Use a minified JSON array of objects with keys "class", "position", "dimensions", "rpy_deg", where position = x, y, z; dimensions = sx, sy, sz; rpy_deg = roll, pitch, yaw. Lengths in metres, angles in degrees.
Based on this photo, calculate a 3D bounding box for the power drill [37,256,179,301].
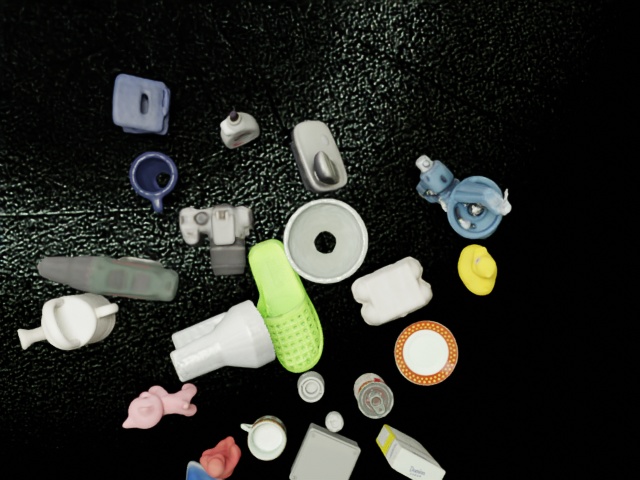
[{"class":"power drill","position":[-0.370,0.069,1.067],"dimensions":[0.229,0.208,0.076],"rpy_deg":[8,87,-1]}]

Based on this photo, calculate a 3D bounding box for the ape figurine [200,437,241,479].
[{"class":"ape figurine","position":[-0.196,0.433,1.113],"dimensions":[0.078,0.092,0.076],"rpy_deg":[5,87,-1]}]

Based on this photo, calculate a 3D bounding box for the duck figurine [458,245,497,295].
[{"class":"duck figurine","position":[0.326,0.060,1.154],"dimensions":[0.077,0.086,0.105],"rpy_deg":[-11,87,-2]}]

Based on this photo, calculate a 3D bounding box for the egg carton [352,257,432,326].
[{"class":"egg carton","position":[0.146,0.105,1.153],"dimensions":[0.150,0.069,0.107],"rpy_deg":[-25,88,-3]}]

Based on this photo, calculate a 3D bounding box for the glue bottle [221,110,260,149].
[{"class":"glue bottle","position":[-0.160,-0.221,1.107],"dimensions":[0.078,0.173,0.037],"rpy_deg":[-30,88,-3]}]

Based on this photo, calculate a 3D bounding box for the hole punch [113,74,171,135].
[{"class":"hole punch","position":[-0.354,-0.271,1.144],"dimensions":[0.101,0.091,0.109],"rpy_deg":[3,87,-2]}]

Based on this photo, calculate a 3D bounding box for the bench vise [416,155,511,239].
[{"class":"bench vise","position":[0.268,-0.078,1.092],"dimensions":[0.207,0.219,0.121],"rpy_deg":[24,87,0]}]

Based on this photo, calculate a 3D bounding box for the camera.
[{"class":"camera","position":[-0.201,0.002,1.130],"dimensions":[0.143,0.100,0.137],"rpy_deg":[-4,87,-2]}]

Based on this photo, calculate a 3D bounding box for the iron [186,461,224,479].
[{"class":"iron","position":[-0.195,0.555,1.082],"dimensions":[0.118,0.141,0.258],"rpy_deg":[-31,88,-3]}]

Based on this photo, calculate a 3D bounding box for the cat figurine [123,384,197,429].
[{"class":"cat figurine","position":[-0.308,0.324,1.102],"dimensions":[0.128,0.117,0.067],"rpy_deg":[-6,87,-2]}]

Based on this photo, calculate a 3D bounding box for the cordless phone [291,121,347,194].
[{"class":"cordless phone","position":[-0.002,-0.168,1.104],"dimensions":[0.094,0.185,0.148],"rpy_deg":[-23,88,-3]}]

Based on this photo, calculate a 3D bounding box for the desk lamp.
[{"class":"desk lamp","position":[-0.184,0.197,1.065],"dimensions":[0.203,0.213,0.118],"rpy_deg":[-23,88,-3]}]

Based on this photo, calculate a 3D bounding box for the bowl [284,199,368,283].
[{"class":"bowl","position":[0.011,0.004,1.151],"dimensions":[0.167,0.074,0.167],"rpy_deg":[0,87,-2]}]

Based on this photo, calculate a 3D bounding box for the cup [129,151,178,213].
[{"class":"cup","position":[-0.317,-0.109,1.135],"dimensions":[0.091,0.095,0.118],"rpy_deg":[-9,87,-2]}]

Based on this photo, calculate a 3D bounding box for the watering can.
[{"class":"watering can","position":[-0.468,0.158,1.066],"dimensions":[0.173,0.194,0.101],"rpy_deg":[-42,89,-3]}]
